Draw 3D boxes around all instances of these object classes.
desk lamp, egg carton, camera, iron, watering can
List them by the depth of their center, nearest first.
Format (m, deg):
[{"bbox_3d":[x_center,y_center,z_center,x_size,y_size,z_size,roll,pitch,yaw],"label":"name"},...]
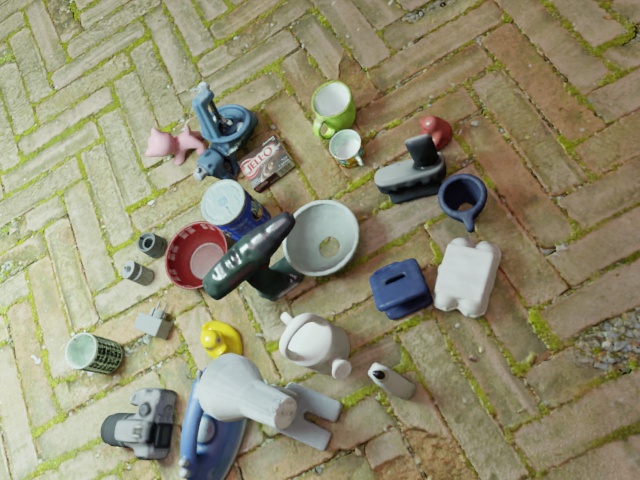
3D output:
[{"bbox_3d":[-0.090,0.297,1.049,0.202,0.214,0.118,15,77,24],"label":"desk lamp"},{"bbox_3d":[-0.011,0.191,1.070,0.172,0.194,0.101,14,76,24],"label":"watering can"},{"bbox_3d":[0.276,0.069,1.081,0.107,0.069,0.150,13,76,23],"label":"egg carton"},{"bbox_3d":[-0.225,0.375,1.110,0.118,0.142,0.258,3,72,21],"label":"iron"},{"bbox_3d":[-0.386,0.379,1.189,0.136,0.101,0.143,-3,70,19],"label":"camera"}]

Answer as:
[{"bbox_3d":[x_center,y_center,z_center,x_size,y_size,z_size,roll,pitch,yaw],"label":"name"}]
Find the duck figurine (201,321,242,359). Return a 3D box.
[{"bbox_3d":[-0.219,0.209,1.200,0.077,0.086,0.104,-45,63,0],"label":"duck figurine"}]

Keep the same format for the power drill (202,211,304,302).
[{"bbox_3d":[-0.114,0.047,1.151,0.229,0.209,0.075,-37,63,4],"label":"power drill"}]

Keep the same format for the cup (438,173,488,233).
[{"bbox_3d":[0.284,-0.059,1.110,0.091,0.095,0.117,-15,67,14],"label":"cup"}]

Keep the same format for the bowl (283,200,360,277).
[{"bbox_3d":[0.011,0.004,1.197,0.167,0.075,0.167,-7,69,18],"label":"bowl"}]

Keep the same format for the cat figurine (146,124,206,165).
[{"bbox_3d":[-0.360,-0.240,1.396,0.127,0.118,0.067,-27,64,9],"label":"cat figurine"}]

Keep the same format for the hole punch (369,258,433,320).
[{"bbox_3d":[0.150,0.090,1.107,0.108,0.091,0.101,-25,64,10],"label":"hole punch"}]

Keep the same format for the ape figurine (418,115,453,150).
[{"bbox_3d":[0.234,-0.230,1.192,0.076,0.092,0.078,-2,70,20],"label":"ape figurine"}]

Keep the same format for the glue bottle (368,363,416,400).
[{"bbox_3d":[0.118,0.246,1.015,0.078,0.173,0.037,30,83,27],"label":"glue bottle"}]

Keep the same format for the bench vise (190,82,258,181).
[{"bbox_3d":[-0.228,-0.239,1.291,0.121,0.220,0.207,3,72,21],"label":"bench vise"}]

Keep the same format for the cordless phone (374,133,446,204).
[{"bbox_3d":[0.171,-0.155,1.135,0.147,0.185,0.094,-18,66,13],"label":"cordless phone"}]
